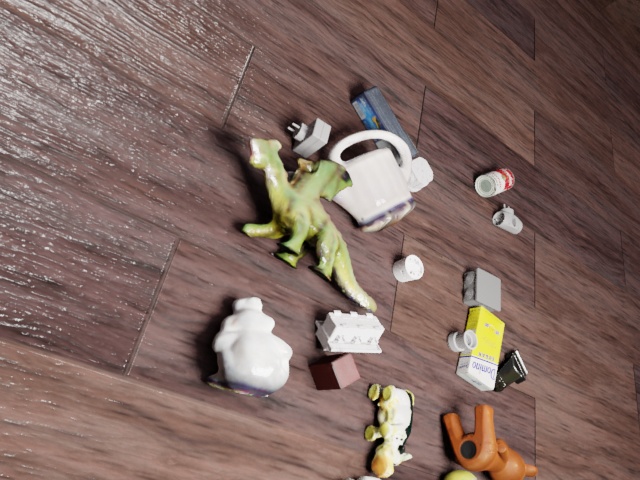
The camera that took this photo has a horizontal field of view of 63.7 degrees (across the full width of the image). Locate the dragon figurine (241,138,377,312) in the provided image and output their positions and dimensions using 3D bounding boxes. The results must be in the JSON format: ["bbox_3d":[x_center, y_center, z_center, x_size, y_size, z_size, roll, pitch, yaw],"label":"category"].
[{"bbox_3d":[0.003,-0.051,1.013,0.406,0.121,0.246,36,67,-27],"label":"dragon figurine"}]

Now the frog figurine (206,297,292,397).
[{"bbox_3d":[-0.112,0.177,0.870,0.137,0.121,0.161,15,75,-10],"label":"frog figurine"}]

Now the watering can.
[{"bbox_3d":[0.079,-0.117,1.141,0.351,0.103,0.224,-26,89,-26],"label":"watering can"}]
